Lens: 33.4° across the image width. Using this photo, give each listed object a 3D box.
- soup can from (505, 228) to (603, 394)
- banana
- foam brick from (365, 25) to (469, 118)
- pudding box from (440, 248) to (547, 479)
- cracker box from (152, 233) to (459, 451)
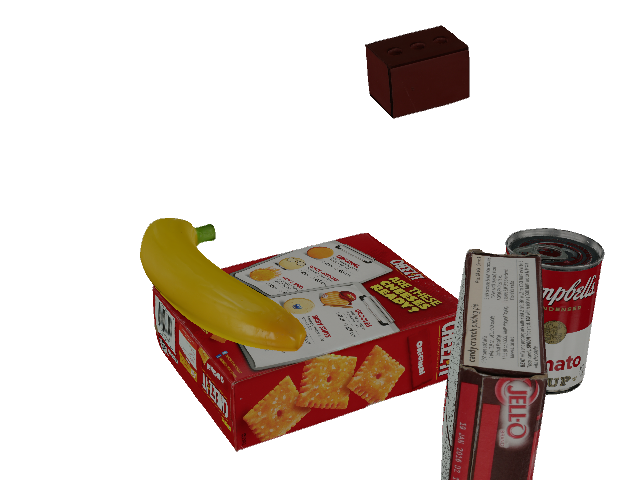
[{"bbox_3d":[0.162,0.050,0.767,0.068,0.102,0.068,2,23,-1],"label":"soup can"},{"bbox_3d":[-0.074,0.021,0.680,0.069,0.037,0.198,-8,24,-20],"label":"banana"},{"bbox_3d":[0.086,-0.148,0.937,0.078,0.051,0.053,-17,36,-14],"label":"foam brick"},{"bbox_3d":[0.075,0.067,0.466,0.039,0.090,0.113,6,25,5],"label":"pudding box"},{"bbox_3d":[-0.010,0.076,0.882,0.213,0.072,0.164,-14,30,-26],"label":"cracker box"}]
